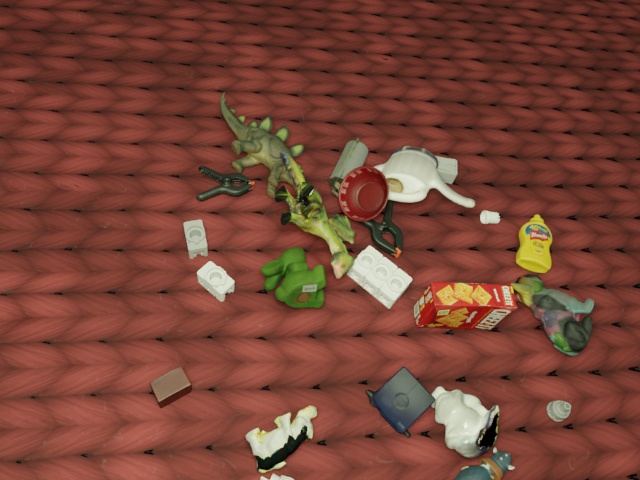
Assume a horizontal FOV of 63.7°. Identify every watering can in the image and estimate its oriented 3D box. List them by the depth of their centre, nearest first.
[{"bbox_3d":[0.301,-0.181,1.542,0.348,0.101,0.229,12,45,21],"label":"watering can"}]

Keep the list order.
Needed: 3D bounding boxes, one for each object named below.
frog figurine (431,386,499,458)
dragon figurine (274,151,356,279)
[{"bbox_3d":[0.327,0.423,1.204,0.160,0.120,0.140,11,57,42],"label":"frog figurine"},{"bbox_3d":[0.004,-0.072,1.428,0.240,0.121,0.420,34,30,-39],"label":"dragon figurine"}]
